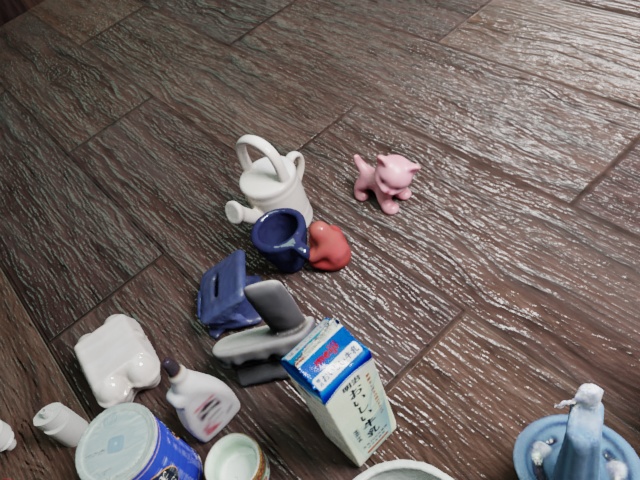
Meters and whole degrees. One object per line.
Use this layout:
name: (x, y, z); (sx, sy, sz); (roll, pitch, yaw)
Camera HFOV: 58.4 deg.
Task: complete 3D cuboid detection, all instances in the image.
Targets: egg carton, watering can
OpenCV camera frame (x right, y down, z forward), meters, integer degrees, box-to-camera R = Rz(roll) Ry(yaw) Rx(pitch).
egg carton: (-0.311, 0.185, 0.886); (0.107, 0.069, 0.149); (-37, 49, -14)
watering can: (-0.087, -0.091, 0.962); (0.100, 0.194, 0.173); (2, 51, 20)

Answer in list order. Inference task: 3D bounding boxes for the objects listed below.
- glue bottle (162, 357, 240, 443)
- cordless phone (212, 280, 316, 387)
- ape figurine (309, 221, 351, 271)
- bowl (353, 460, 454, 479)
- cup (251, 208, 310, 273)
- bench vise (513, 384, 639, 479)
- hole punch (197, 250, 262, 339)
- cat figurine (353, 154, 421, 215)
glue bottle: (-0.165, 0.201, 0.751); (0.037, 0.173, 0.078); (27, 63, 35)
cordless phone: (-0.089, 0.116, 0.791); (0.147, 0.185, 0.094); (-16, 47, 5)
ape figurine: (0.008, 0.003, 0.918); (0.078, 0.092, 0.076); (-40, 50, -16)
bowl: (0.094, 0.332, 0.617); (0.167, 0.075, 0.167); (-9, 48, 11)
cup: (-0.047, 0.015, 0.925); (0.092, 0.095, 0.117); (-41, 50, -17)
bench vise: (0.251, 0.244, 0.541); (0.121, 0.220, 0.207); (-7, 49, 14)
hole punch: (-0.148, 0.084, 0.903); (0.101, 0.091, 0.108); (-15, 47, 6)
cat figurine: (0.108, -0.110, 0.965); (0.127, 0.118, 0.067); (27, 64, 35)
